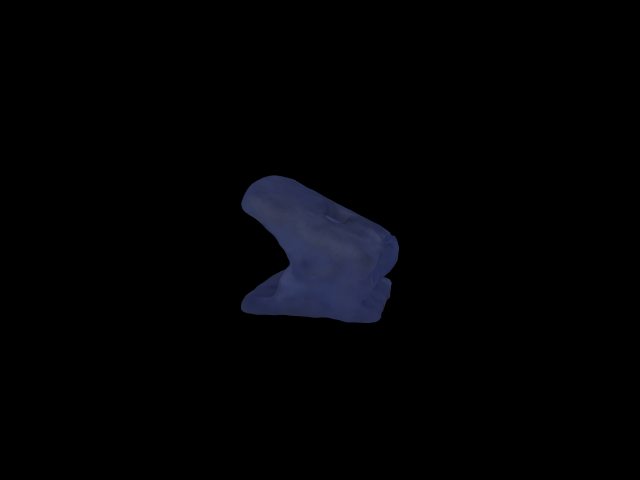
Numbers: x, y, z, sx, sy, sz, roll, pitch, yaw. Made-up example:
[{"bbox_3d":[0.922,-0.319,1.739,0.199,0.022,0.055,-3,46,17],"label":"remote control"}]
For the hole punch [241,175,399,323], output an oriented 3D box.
[{"bbox_3d":[0.004,0.001,0.400,0.101,0.091,0.109,2,11,12],"label":"hole punch"}]
